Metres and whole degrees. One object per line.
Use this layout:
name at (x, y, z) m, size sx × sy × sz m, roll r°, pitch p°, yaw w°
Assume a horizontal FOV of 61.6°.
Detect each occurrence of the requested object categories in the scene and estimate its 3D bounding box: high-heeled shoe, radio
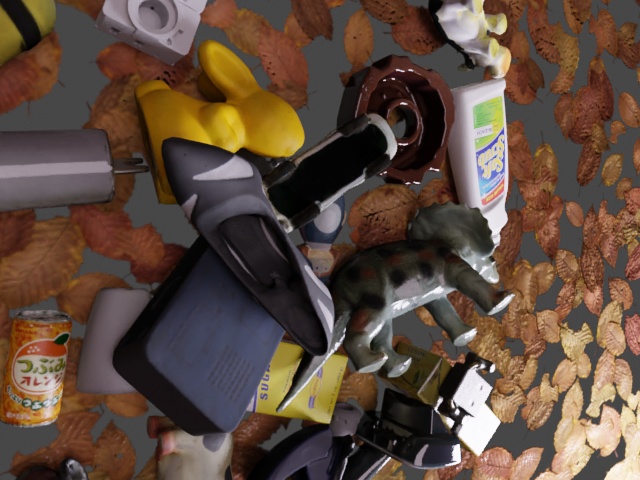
high-heeled shoe at (-0.063, 0.018, 0.508) m, size 0.086 × 0.145 × 0.248 m, roll -29°, pitch 143°, yaw 15°
radio at (-0.105, 0.077, 0.579) m, size 0.131 × 0.073 × 0.230 m, roll 47°, pitch 45°, yaw -22°

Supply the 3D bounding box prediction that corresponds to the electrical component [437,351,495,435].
electrical component at (0.197, 0.203, 0.720) m, size 0.078 × 0.045 × 0.102 m, roll 48°, pitch 71°, yaw -23°

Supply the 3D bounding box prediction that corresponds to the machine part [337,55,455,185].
machine part at (0.104, -0.162, 0.743) m, size 0.179 × 0.056 × 0.179 m, roll -3°, pitch 96°, yaw -29°

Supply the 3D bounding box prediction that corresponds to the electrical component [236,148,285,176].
electrical component at (-0.088, -0.094, 0.655) m, size 0.094 × 0.021 × 0.063 m, roll -34°, pitch 110°, yaw -23°

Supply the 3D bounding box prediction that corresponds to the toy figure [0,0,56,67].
toy figure at (-0.320, -0.179, 0.480) m, size 0.089 × 0.082 × 0.180 m, roll 47°, pitch 65°, yaw -39°

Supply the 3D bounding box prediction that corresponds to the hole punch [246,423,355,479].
hole punch at (-0.027, 0.279, 0.664) m, size 0.092 × 0.142 × 0.116 m, roll 29°, pitch 64°, yaw -3°

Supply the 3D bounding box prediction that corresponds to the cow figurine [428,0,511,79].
cow figurine at (0.218, -0.300, 0.788) m, size 0.167 × 0.098 × 0.068 m, roll 45°, pitch 65°, yaw -45°

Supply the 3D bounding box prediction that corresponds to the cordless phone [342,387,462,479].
cordless phone at (0.081, 0.297, 0.713) m, size 0.184 × 0.147 × 0.088 m, roll -39°, pitch 106°, yaw -23°

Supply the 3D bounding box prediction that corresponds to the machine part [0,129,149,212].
machine part at (-0.289, -0.065, 0.508) m, size 0.243 × 0.079 × 0.079 m, roll -9°, pitch 98°, yaw -28°

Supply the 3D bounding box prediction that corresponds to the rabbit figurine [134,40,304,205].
rabbit figurine at (-0.106, -0.123, 0.590) m, size 0.173 × 0.122 × 0.162 m, roll -11°, pitch 79°, yaw -15°

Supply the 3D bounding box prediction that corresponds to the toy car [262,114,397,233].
toy car at (0.008, -0.082, 0.639) m, size 0.202 × 0.056 × 0.073 m, roll -36°, pitch 101°, yaw -20°

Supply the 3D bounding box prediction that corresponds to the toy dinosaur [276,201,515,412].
toy dinosaur at (0.099, 0.065, 0.712) m, size 0.405 × 0.192 × 0.131 m, roll -16°, pitch 144°, yaw -20°

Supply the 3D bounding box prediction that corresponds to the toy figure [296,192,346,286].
toy figure at (-0.003, -0.002, 0.694) m, size 0.064 × 0.058 × 0.154 m, roll 7°, pitch 93°, yaw 8°

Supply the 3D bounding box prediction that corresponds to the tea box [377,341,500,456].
tea box at (0.175, 0.232, 0.792) m, size 0.169 × 0.098 × 0.068 m, roll 47°, pitch 71°, yaw -26°

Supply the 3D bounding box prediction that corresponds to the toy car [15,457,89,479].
toy car at (-0.249, 0.314, 0.575) m, size 0.089 × 0.053 × 0.202 m, roll -36°, pitch 112°, yaw -7°

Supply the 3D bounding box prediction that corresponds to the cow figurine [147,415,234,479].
cow figurine at (-0.133, 0.297, 0.627) m, size 0.127 × 0.086 × 0.194 m, roll -2°, pitch 91°, yaw -28°

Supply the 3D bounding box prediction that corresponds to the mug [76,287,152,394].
mug at (-0.199, 0.104, 0.573) m, size 0.109 × 0.081 × 0.107 m, roll 2°, pitch 85°, yaw -27°
